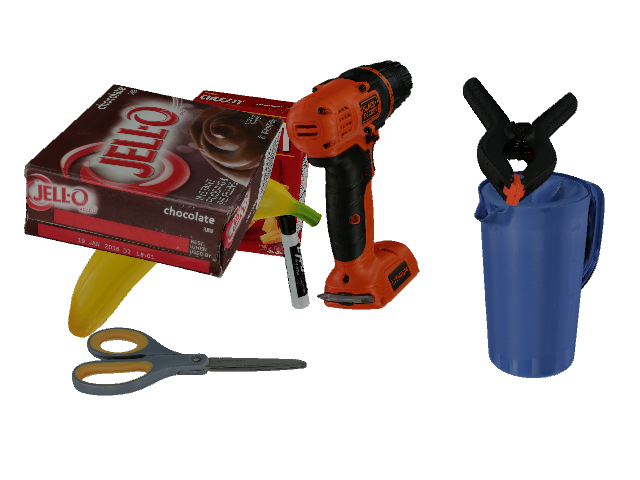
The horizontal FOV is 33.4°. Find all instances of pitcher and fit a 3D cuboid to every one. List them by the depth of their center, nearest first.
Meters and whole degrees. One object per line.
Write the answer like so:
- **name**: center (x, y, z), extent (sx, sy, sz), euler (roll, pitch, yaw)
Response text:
- **pitcher**: center (0.272, 0.040, 1.325), extent (0.149, 0.243, 0.144), euler (2, 24, 15)

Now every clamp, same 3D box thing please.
- **clamp**: center (0.191, -0.108, 1.088), extent (0.120, 0.039, 0.171), euler (12, 45, 14)

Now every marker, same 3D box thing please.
- **marker**: center (-0.028, 0.018, 1.102), extent (0.020, 0.121, 0.020), euler (-6, 33, 4)

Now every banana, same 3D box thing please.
- **banana**: center (-0.101, 0.001, 0.741), extent (0.198, 0.069, 0.037), euler (-25, 11, 7)

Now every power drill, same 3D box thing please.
- **power drill**: center (0.038, -0.049, 0.891), extent (0.057, 0.187, 0.184), euler (0, 19, 30)

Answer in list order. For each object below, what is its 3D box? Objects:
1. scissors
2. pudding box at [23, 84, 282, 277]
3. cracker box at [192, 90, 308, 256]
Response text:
- **scissors**: center (-0.122, 0.101, 0.956), extent (0.201, 0.016, 0.096), euler (-7, 32, -18)
- **pudding box**: center (-0.073, -0.031, 0.491), extent (0.090, 0.039, 0.113), euler (13, 26, 4)
- **cracker box**: center (-0.103, -0.091, 1.505), extent (0.164, 0.214, 0.072), euler (9, 21, 6)
